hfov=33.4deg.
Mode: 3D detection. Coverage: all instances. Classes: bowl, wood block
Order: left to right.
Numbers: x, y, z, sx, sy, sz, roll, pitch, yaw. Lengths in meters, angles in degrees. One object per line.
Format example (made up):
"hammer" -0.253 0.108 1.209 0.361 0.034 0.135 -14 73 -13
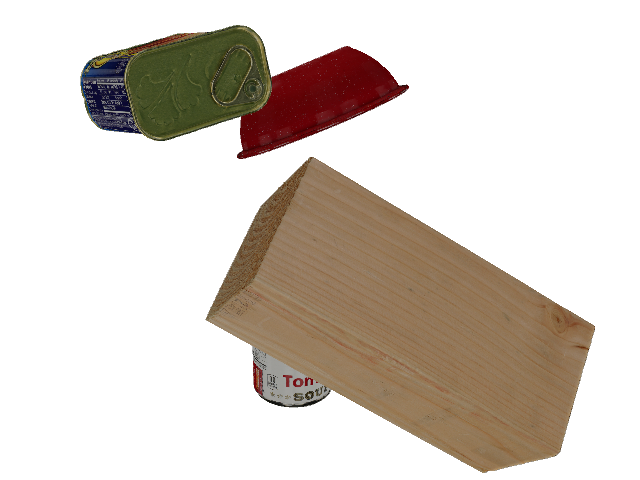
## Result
"bowl" -0.008 -0.126 0.926 0.162 0.055 0.162 -22 9 4
"wood block" 0.049 0.050 0.649 0.206 0.090 0.090 30 -28 -12

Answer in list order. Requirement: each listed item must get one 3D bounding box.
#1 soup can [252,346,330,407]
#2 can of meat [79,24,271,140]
"soup can" -0.023 0.077 0.880 0.068 0.102 0.068 1 25 -1
"can of meat" -0.098 -0.105 0.705 0.101 0.057 0.084 -22 19 -30
